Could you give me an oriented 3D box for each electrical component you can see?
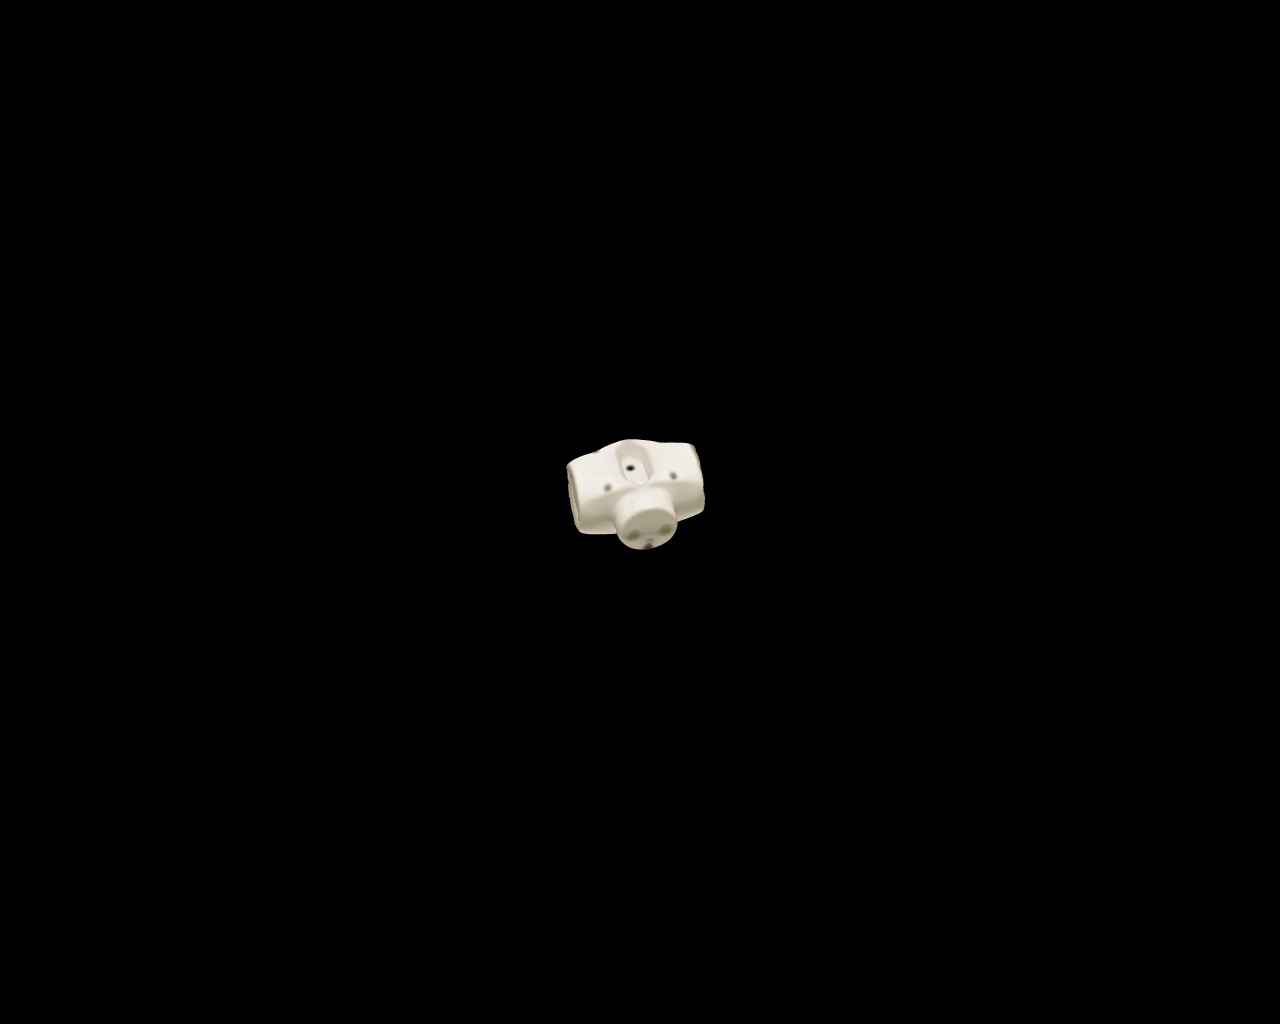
[{"bbox_3d":[0.001,-0.003,0.650,0.077,0.079,0.043,-9,-43,-8],"label":"electrical component"}]
